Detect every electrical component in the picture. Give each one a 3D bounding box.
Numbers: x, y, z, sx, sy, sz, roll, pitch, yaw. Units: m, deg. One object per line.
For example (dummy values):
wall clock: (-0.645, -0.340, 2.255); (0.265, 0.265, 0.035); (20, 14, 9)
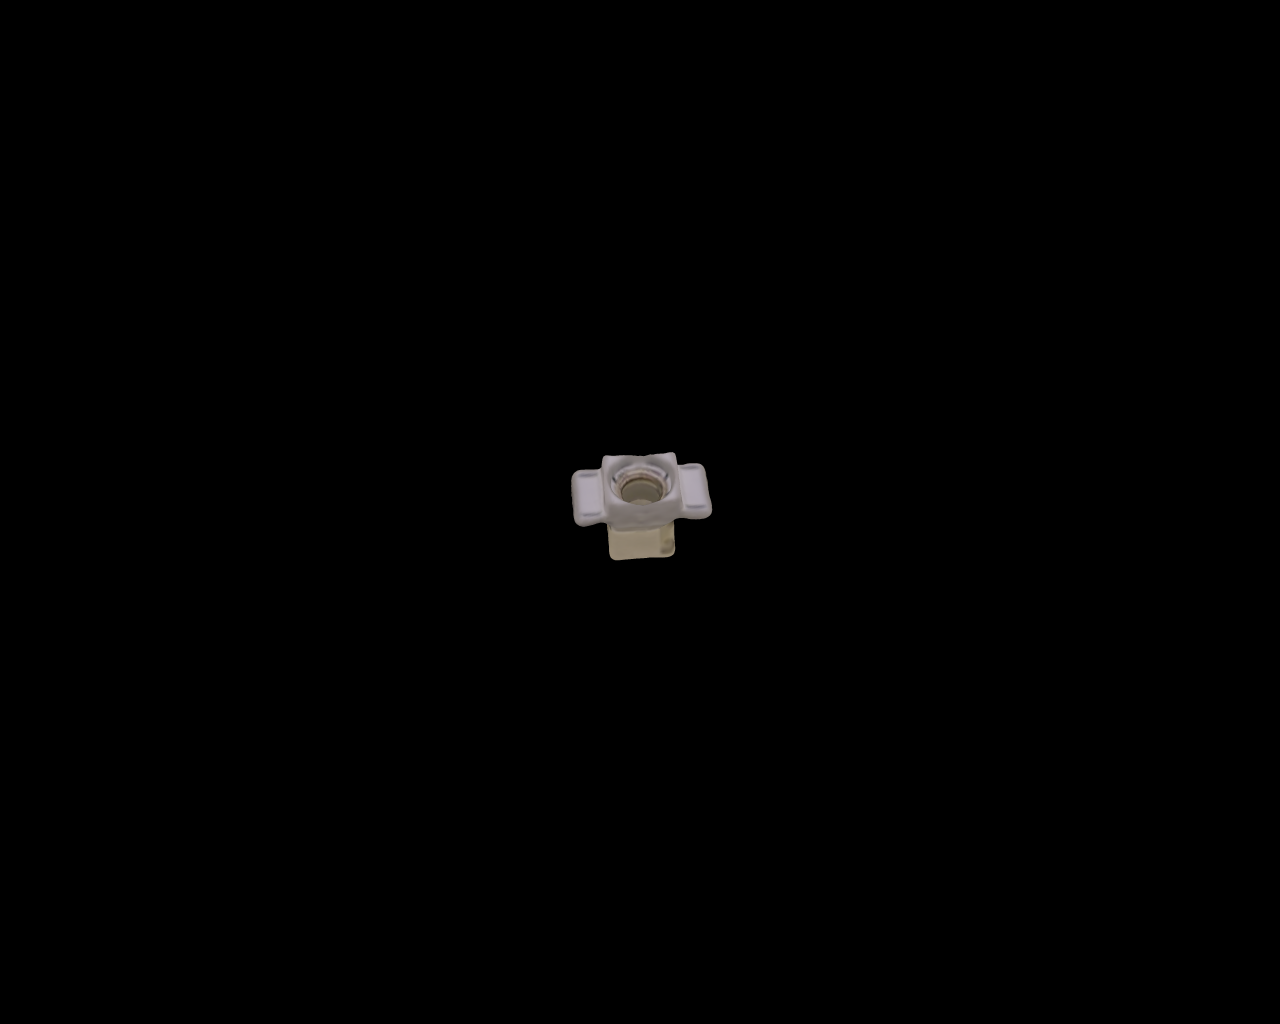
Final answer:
electrical component: (0.001, -0.003, 0.650); (0.081, 0.042, 0.063); (-2, -40, -2)
